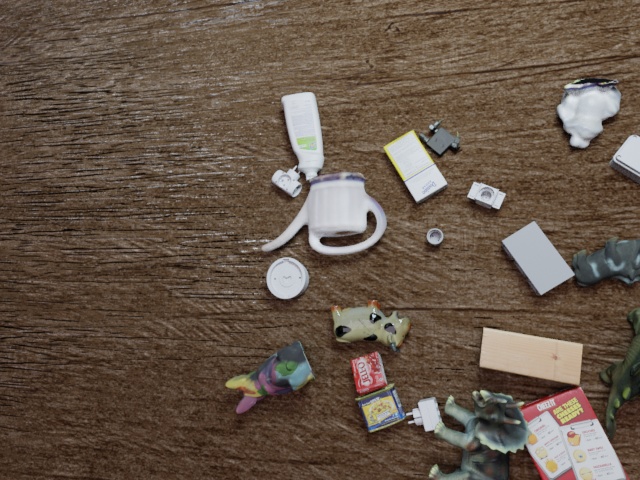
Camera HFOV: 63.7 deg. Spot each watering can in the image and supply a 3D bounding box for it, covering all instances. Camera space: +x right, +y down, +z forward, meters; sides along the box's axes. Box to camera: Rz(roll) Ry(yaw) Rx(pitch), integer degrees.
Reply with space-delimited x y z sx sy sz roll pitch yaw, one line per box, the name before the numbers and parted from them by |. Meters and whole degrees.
watering can | 0.004 -0.069 1.371 0.347 0.103 0.227 -3 77 17

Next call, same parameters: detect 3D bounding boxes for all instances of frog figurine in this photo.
frog figurine | 0.653 -0.309 1.253 0.137 0.125 0.157 -6 114 7
